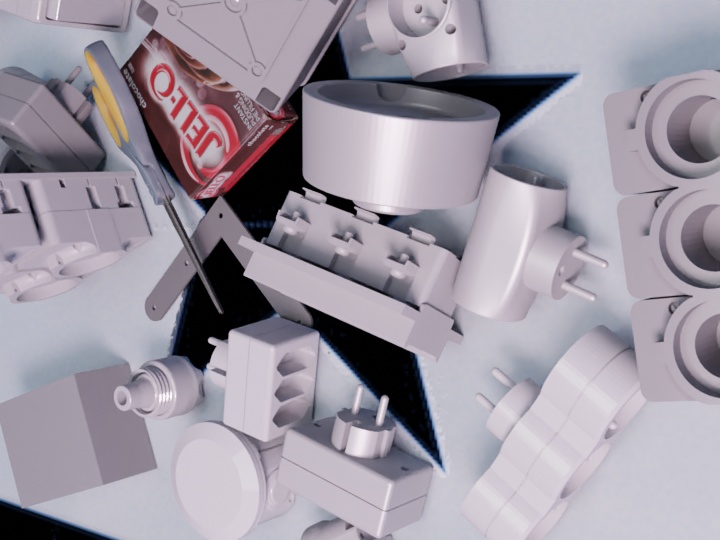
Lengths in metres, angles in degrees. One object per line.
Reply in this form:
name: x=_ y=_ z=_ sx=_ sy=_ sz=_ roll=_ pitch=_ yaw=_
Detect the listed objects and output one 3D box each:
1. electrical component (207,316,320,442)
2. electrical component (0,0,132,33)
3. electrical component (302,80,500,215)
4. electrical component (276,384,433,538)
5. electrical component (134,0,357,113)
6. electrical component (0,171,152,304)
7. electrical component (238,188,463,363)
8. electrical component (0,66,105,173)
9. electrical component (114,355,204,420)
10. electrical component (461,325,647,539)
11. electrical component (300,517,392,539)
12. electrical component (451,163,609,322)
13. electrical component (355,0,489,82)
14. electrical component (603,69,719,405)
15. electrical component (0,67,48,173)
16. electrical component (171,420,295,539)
electrical component: x=-0.072 y=0.065 z=0.706 sx=0.077 sy=0.047 sz=0.065 roll=17 pitch=110 yaw=34
electrical component: x=-0.207 y=-0.203 z=0.749 sx=0.061 sy=0.096 sz=0.061 roll=25 pitch=109 yaw=32
electrical component: x=0.019 y=-0.064 z=0.593 sx=0.108 sy=0.108 sz=0.060 roll=20 pitch=113 yaw=33
electrical component: x=0.000 y=0.108 z=0.661 sx=0.083 sy=0.047 sz=0.075 roll=21 pitch=105 yaw=33
electrical component: x=-0.062 y=-0.168 z=0.632 sx=0.109 sy=0.056 sz=0.108 roll=35 pitch=134 yaw=-3
electrical component: x=-0.250 y=-0.018 z=0.744 sx=0.105 sy=0.186 sz=0.060 roll=-26 pitch=80 yaw=36
electrical component: x=0.000 y=0.000 z=0.637 sx=0.121 sy=0.079 sz=0.063 roll=22 pitch=86 yaw=33
electrical component: x=-0.223 y=-0.115 z=0.791 sx=0.047 sy=0.083 sz=0.075 roll=21 pitch=69 yaw=33
electrical component: x=-0.143 y=0.084 z=0.754 sx=0.043 sy=0.062 sz=0.043 roll=4 pitch=98 yaw=36
electrical component: x=0.095 y=0.084 z=0.584 sx=0.074 sy=0.052 sz=0.138 roll=42 pitch=118 yaw=25
electrical component: x=-0.008 y=0.173 z=0.679 sx=0.046 sy=0.040 sz=0.040 roll=-32 pitch=76 yaw=29
electrical component: x=0.095 y=-0.008 z=0.579 sx=0.079 sy=0.044 sz=0.077 roll=26 pitch=111 yaw=30
electrical component: x=0.030 y=-0.145 z=0.612 sx=0.079 sy=0.044 sz=0.077 roll=-10 pitch=89 yaw=37
electrical component: x=0.175 y=-0.016 z=0.509 sx=0.089 sy=0.062 sz=0.150 roll=-7 pitch=91 yaw=37
electrical component: x=-0.284 y=-0.093 z=0.845 sx=0.074 sy=0.052 sz=0.138 roll=29 pitch=111 yaw=31
electrical component: x=-0.084 y=0.138 z=0.724 sx=0.080 sy=0.051 sz=0.080 roll=5 pitch=98 yaw=36
